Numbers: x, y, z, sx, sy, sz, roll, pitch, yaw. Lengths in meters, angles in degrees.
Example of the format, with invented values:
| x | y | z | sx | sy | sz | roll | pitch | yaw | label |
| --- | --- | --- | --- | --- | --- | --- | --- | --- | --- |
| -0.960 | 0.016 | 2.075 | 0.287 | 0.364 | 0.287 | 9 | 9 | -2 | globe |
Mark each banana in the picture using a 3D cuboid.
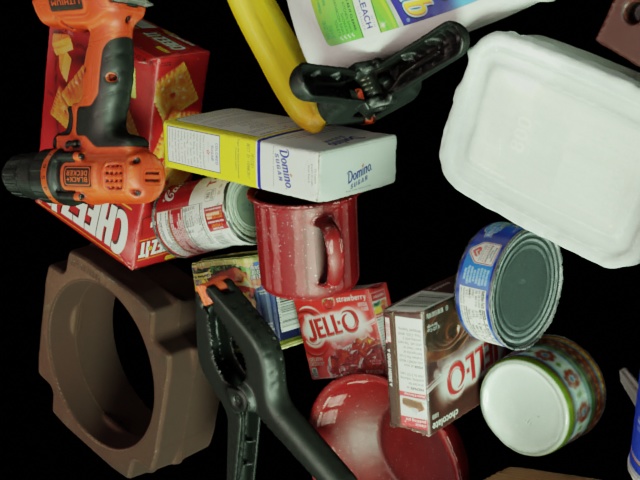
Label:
| x | y | z | sx | sy | sz | roll | pitch | yaw | label |
| --- | --- | --- | --- | --- | --- | --- | --- | --- | --- |
| -0.040 | -0.160 | 0.858 | 0.037 | 0.069 | 0.198 | -31 | 73 | 12 | banana |

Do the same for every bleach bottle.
| x | y | z | sx | sy | sz | roll | pitch | yaw | label |
| --- | --- | --- | --- | --- | --- | --- | --- | --- | --- |
| 0.088 | -0.192 | 0.730 | 0.251 | 0.067 | 0.102 | -12 | 94 | 42 | bleach bottle |

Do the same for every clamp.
| x | y | z | sx | sy | sz | roll | pitch | yaw | label |
| --- | --- | --- | --- | --- | --- | --- | --- | --- | --- |
| -0.060 | 0.135 | 0.900 | 0.165 | 0.036 | 0.210 | -28 | 86 | 48 | clamp |
| 0.028 | -0.108 | 0.755 | 0.171 | 0.120 | 0.039 | 135 | 125 | -77 | clamp |

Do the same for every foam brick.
| x | y | z | sx | sy | sz | roll | pitch | yaw | label |
| --- | --- | --- | --- | --- | --- | --- | --- | --- | --- |
| 0.215 | -0.126 | 0.633 | 0.078 | 0.051 | 0.053 | 39 | 125 | 29 | foam brick |

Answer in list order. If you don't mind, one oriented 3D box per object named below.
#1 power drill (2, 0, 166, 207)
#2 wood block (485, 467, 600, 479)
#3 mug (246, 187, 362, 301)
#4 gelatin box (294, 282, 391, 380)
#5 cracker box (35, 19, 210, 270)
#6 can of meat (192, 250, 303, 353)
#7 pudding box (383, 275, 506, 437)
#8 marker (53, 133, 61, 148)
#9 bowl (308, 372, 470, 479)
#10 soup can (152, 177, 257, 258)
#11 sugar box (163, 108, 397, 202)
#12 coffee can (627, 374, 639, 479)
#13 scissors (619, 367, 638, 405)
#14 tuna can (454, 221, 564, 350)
| x | y | z | sx | sy | sz | roll | pitch | yaw | label |
| --- | --- | --- | --- | --- | --- | --- | --- | --- | --- |
| -0.209 | -0.122 | 0.922 | 0.185 | 0.057 | 0.188 | 3 | 96 | 34 | power drill |
| 0.187 | 0.218 | 0.711 | 0.207 | 0.090 | 0.090 | -5 | 98 | 51 | wood block |
| -0.006 | 0.001 | 0.846 | 0.117 | 0.093 | 0.081 | -143 | 46 | -62 | mug |
| 0.023 | 0.076 | 0.887 | 0.089 | 0.030 | 0.073 | -10 | 95 | 44 | gelatin box |
| -0.194 | -0.103 | 1.015 | 0.164 | 0.071 | 0.214 | 31 | 122 | 33 | cracker box |
| -0.065 | 0.054 | 0.947 | 0.102 | 0.057 | 0.084 | -6 | 95 | 44 | can of meat |
| 0.092 | 0.078 | 0.763 | 0.039 | 0.113 | 0.090 | 5 | 105 | 41 | pudding box |
| -0.201 | -0.077 | 0.966 | 0.121 | 0.020 | 0.020 | 20 | 114 | 36 | marker |
| 0.064 | 0.177 | 0.856 | 0.162 | 0.055 | 0.162 | 14 | 111 | 41 | bowl |
| -0.091 | -0.023 | 0.942 | 0.102 | 0.068 | 0.068 | -10 | 95 | 44 | soup can |
| -0.035 | -0.071 | 0.857 | 0.176 | 0.093 | 0.048 | 18 | 115 | 40 | sugar box |
| 0.241 | 0.079 | 0.629 | 0.103 | 0.102 | 0.140 | 16 | 112 | 40 | coffee can |
| 0.249 | 0.188 | 0.711 | 0.202 | 0.016 | 0.096 | 48 | 129 | 24 | scissors |
| 0.130 | 0.031 | 0.733 | 0.034 | 0.085 | 0.086 | 13 | 110 | 43 | tuna can |
